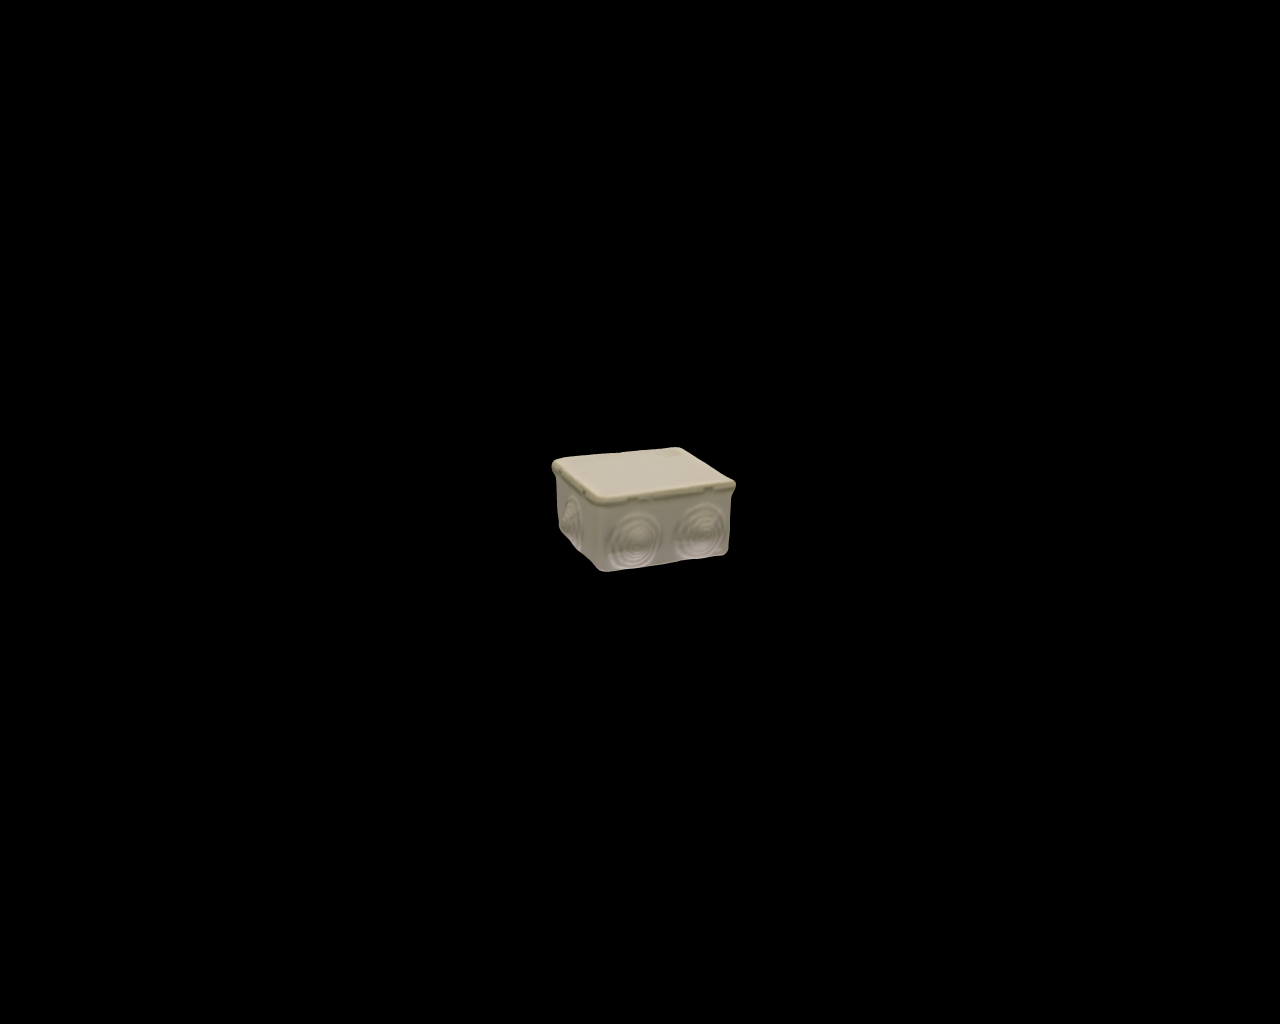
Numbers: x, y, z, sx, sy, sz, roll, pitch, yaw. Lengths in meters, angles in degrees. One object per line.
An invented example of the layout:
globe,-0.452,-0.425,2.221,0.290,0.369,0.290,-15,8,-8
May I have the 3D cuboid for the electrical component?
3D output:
electrical component,0.001,-0.003,0.650,0.100,0.048,0.100,-7,20,-20
